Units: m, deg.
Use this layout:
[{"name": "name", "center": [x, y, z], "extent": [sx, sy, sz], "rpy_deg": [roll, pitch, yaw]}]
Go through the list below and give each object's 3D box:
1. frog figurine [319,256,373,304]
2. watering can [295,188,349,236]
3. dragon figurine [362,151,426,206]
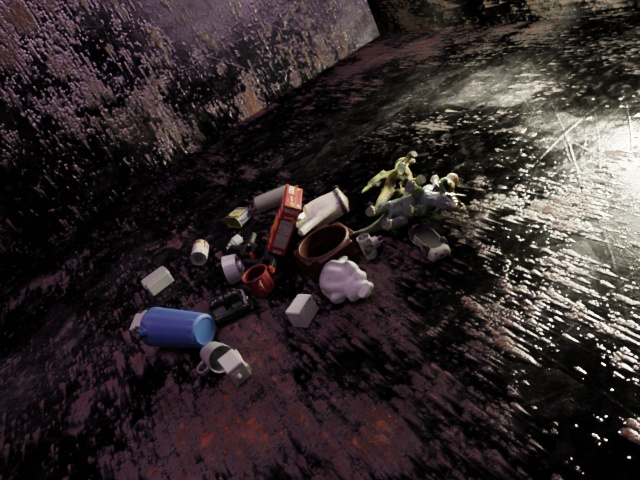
[{"name": "frog figurine", "center": [0.074, 0.131, 1.516], "extent": [0.136, 0.122, 0.162], "rpy_deg": [-59, 38, 10]}, {"name": "watering can", "center": [0.006, -0.096, 1.909], "extent": [0.224, 0.103, 0.351], "rpy_deg": [-28, 13, 4]}, {"name": "dragon figurine", "center": [0.254, -0.208, 1.953], "extent": [0.417, 0.121, 0.241], "rpy_deg": [-43, 15, -29]}]
